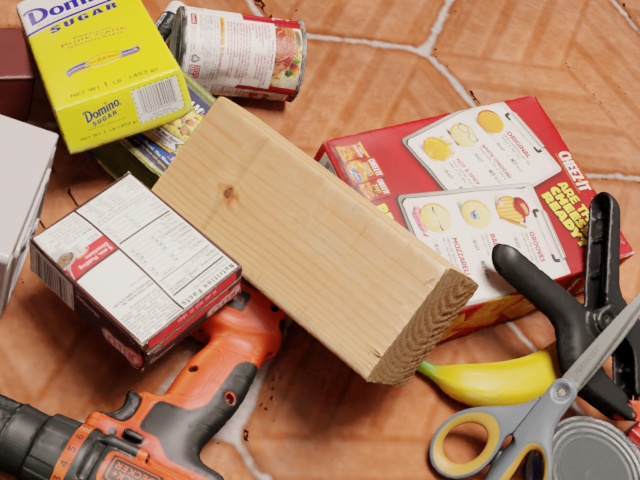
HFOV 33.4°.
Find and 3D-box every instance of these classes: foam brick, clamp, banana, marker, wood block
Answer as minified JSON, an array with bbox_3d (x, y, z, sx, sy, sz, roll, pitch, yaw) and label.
[{"bbox_3d":[-0.258,-0.122,0.797,0.078,0.051,0.053,-7,59,-24],"label":"foam brick"},{"bbox_3d":[0.191,0.058,0.785,0.120,0.039,0.171,-15,88,-21],"label":"clamp"},{"bbox_3d":[0.167,0.090,0.815,0.197,0.037,0.070,-13,65,-26],"label":"banana"},{"bbox_3d":[-0.142,-0.155,0.880,0.020,0.020,0.121,27,53,-1],"label":"marker"},{"bbox_3d":[-0.005,0.001,0.735,0.206,0.090,0.091,39,95,23],"label":"wood block"}]

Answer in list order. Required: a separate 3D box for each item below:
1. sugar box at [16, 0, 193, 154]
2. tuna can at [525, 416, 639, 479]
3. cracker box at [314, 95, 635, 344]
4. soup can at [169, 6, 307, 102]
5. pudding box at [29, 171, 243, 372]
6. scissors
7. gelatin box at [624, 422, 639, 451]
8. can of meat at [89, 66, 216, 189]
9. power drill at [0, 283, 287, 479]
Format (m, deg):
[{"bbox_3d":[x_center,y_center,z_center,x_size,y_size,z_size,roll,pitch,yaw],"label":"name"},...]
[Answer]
[{"bbox_3d":[-0.165,-0.138,0.794,0.093,0.048,0.176,-20,44,-12],"label":"sugar box"},{"bbox_3d":[0.192,0.173,0.770,0.086,0.034,0.086,9,55,-13],"label":"tuna can"},{"bbox_3d":[0.115,-0.015,0.845,0.213,0.072,0.164,-15,66,-28],"label":"cracker box"},{"bbox_3d":[-0.069,-0.152,0.874,0.102,0.069,0.068,4,56,-16],"label":"soup can"},{"bbox_3d":[-0.120,0.018,0.697,0.113,0.039,0.089,40,57,18],"label":"pudding box"},{"bbox_3d":[0.149,0.106,0.753,0.096,0.016,0.201,24,81,20],"label":"scissors"},{"bbox_3d":[0.281,0.153,0.818,0.073,0.030,0.089,45,54,14],"label":"gelatin box"},{"bbox_3d":[-0.118,-0.076,0.813,0.102,0.057,0.083,42,56,11],"label":"can of meat"},{"bbox_3d":[-0.117,0.098,0.700,0.184,0.057,0.187,26,55,2],"label":"power drill"}]
